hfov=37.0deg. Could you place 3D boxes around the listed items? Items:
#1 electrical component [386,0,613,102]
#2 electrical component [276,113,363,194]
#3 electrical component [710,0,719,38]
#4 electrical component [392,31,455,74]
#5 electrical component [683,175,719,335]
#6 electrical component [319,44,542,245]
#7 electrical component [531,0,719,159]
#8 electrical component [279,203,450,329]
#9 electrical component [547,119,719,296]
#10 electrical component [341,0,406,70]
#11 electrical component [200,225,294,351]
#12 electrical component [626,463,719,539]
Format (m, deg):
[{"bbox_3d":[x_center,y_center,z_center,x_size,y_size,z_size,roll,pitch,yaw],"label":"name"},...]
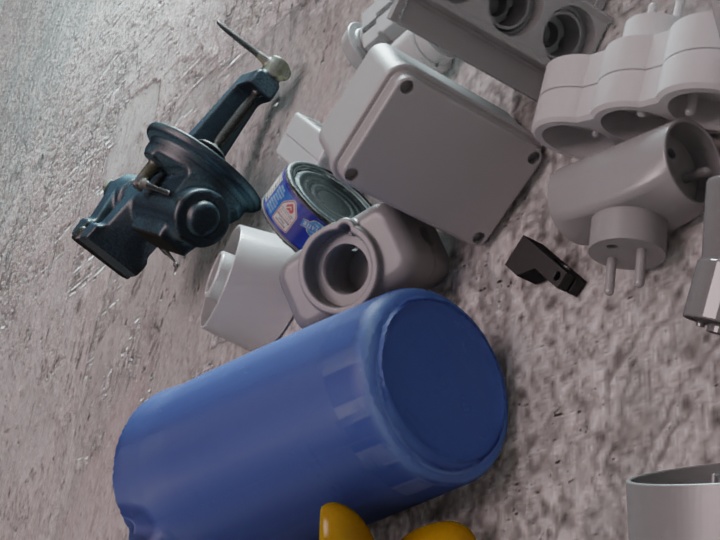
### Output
[{"bbox_3d":[0.078,-0.157,0.633,0.078,0.121,0.063,-65,26,4],"label":"electrical component"},{"bbox_3d":[-0.035,-0.071,0.837,0.075,0.047,0.083,-62,29,10],"label":"electrical component"},{"bbox_3d":[0.194,-0.156,0.455,0.105,0.060,0.186,-15,52,20],"label":"electrical component"},{"bbox_3d":[0.051,-0.159,0.763,0.078,0.040,0.040,-36,41,43],"label":"electrical component"},{"bbox_3d":[0.164,-0.004,0.464,0.044,0.044,0.065,11,84,61],"label":"electrical component"},{"bbox_3d":[0.042,-0.073,0.642,0.078,0.113,0.057,-57,27,18],"label":"electrical component"},{"bbox_3d":[0.150,-0.105,0.547,0.138,0.052,0.073,-6,65,57],"label":"electrical component"},{"bbox_3d":[0.000,0.000,0.679,0.095,0.059,0.053,-30,74,24],"label":"electrical component"},{"bbox_3d":[0.133,-0.026,0.527,0.077,0.044,0.079,-21,52,52],"label":"electrical component"},{"bbox_3d":[0.019,-0.180,0.827,0.055,0.048,0.066,-34,42,34],"label":"electrical component"},{"bbox_3d":[-0.090,0.014,0.876,0.099,0.064,0.099,-159,90,-75],"label":"electrical component"},{"bbox_3d":[0.144,0.089,0.377,0.099,0.099,0.064,-14,65,55],"label":"electrical component"}]
